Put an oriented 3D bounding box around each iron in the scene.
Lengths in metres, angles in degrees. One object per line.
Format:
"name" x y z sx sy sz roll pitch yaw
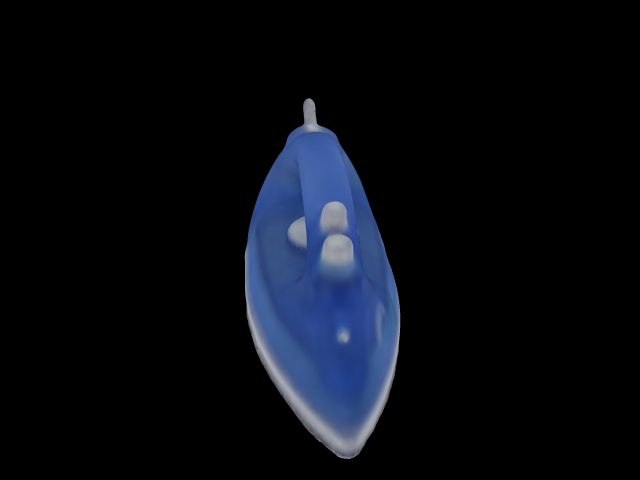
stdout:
"iron" 0.004 0.001 0.400 0.118 0.141 0.258 -4 29 -6
